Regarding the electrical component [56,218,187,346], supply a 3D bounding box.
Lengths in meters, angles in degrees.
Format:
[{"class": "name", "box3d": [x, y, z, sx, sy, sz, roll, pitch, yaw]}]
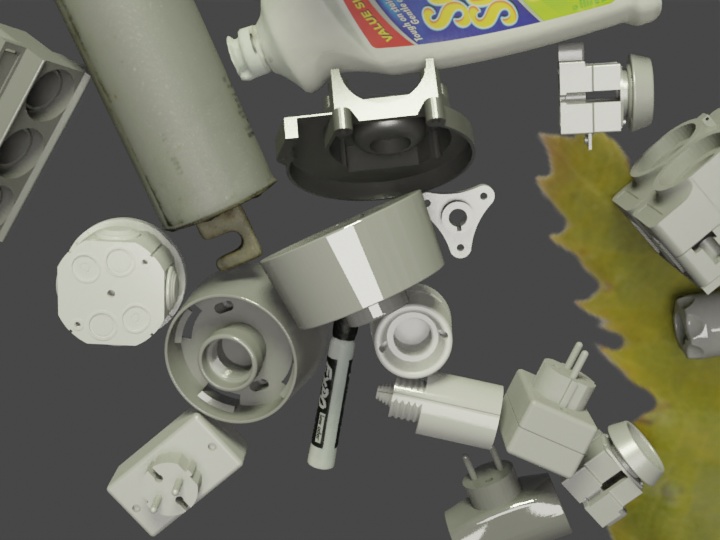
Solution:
[{"class": "electrical component", "box3d": [-0.155, 0.009, 0.695, 0.080, 0.051, 0.080, 0, 103, 0]}]

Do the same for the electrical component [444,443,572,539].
[{"class": "electrical component", "box3d": [0.094, 0.156, 0.732, 0.077, 0.043, 0.079, -22, 101, 5]}]

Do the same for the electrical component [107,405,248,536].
[{"class": "electrical component", "box3d": [-0.123, 0.137, 0.712, 0.083, 0.075, 0.047, -40, 100, 9]}]

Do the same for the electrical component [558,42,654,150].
[{"class": "electrical component", "box3d": [0.152, -0.109, 0.669, 0.055, 0.048, 0.066, -2, 103, 9]}]

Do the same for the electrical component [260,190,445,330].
[{"class": "electrical component", "box3d": [0.000, 0.000, 0.659, 0.108, 0.108, 0.060, -24, 95, 6]}]

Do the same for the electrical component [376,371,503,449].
[{"class": "electrical component", "box3d": [0.051, 0.089, 0.714, 0.081, 0.043, 0.043, 12, 103, 3]}]

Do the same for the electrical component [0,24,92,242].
[{"class": "electrical component", "box3d": [-0.228, -0.086, 0.663, 0.063, 0.079, 0.121, 37, 102, 22]}]

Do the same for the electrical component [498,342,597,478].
[{"class": "electrical component", "box3d": [0.129, 0.083, 0.704, 0.047, 0.065, 0.076, 24, 102, -5]}]

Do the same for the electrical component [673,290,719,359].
[{"class": "electrical component", "box3d": [0.240, 0.034, 0.703, 0.062, 0.043, 0.043, -9, 103, 1]}]

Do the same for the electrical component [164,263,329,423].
[{"class": "electrical component", "box3d": [-0.076, 0.049, 0.710, 0.099, 0.064, 0.099, 4, 109, 12]}]

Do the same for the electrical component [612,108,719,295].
[{"class": "electrical component", "box3d": [0.247, -0.080, 0.644, 0.186, 0.105, 0.060, -41, 100, 9]}]

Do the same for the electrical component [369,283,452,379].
[{"class": "electrical component", "box3d": [0.034, 0.040, 0.703, 0.055, 0.047, 0.055, 0, 103, 0]}]

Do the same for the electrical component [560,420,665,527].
[{"class": "electrical component", "box3d": [0.170, 0.134, 0.727, 0.055, 0.048, 0.066, -40, 100, 16]}]
